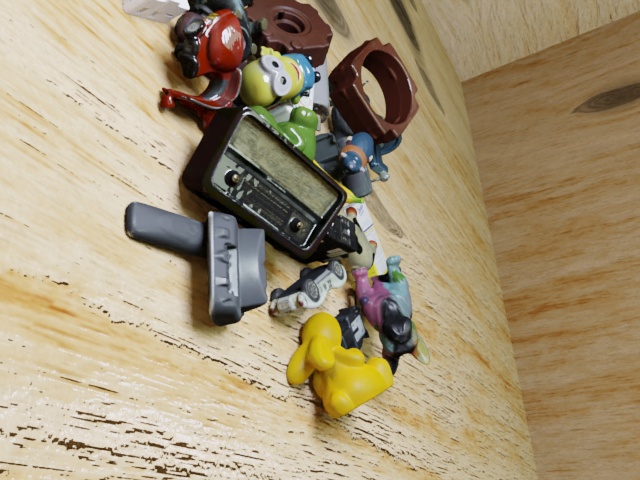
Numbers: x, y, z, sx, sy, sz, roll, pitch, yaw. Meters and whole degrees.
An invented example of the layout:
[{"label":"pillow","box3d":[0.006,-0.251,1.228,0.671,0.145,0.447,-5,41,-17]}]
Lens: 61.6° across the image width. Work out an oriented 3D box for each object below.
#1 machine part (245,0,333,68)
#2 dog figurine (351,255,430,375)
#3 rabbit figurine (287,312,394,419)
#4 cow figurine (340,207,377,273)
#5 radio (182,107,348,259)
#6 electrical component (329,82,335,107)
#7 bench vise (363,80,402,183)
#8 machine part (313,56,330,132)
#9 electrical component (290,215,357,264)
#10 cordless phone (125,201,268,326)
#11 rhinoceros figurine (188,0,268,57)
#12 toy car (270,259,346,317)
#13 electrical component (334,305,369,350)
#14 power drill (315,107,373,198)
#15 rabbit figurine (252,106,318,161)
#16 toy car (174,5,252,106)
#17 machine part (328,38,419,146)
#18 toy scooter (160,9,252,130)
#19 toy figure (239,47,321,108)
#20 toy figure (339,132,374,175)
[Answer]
[{"label":"machine part","box3d":[-0.063,-0.395,1.017,0.179,0.056,0.179,11,52,-15]},{"label":"dog figurine","box3d":[0.139,0.157,1.061,0.191,0.108,0.219,80,-6,-65]},{"label":"rabbit figurine","box3d":[0.015,0.204,0.894,0.162,0.122,0.173,0,60,-53]},{"label":"cow figurine","box3d":[0.046,-0.006,1.085,0.194,0.086,0.127,57,24,-31]},{"label":"radio","box3d":[-0.076,-0.076,0.782,0.229,0.073,0.131,36,79,-36]},{"label":"electrical component","box3d":[0.015,-0.346,1.248,0.102,0.078,0.045,-76,-179,-53]},{"label":"bench vise","box3d":[0.130,-0.259,1.359,0.223,0.129,0.241,31,44,-50]},{"label":"machine part","box3d":[-0.020,-0.334,1.152,0.079,0.079,0.243,35,45,-51]},{"label":"electrical component","box3d":[-0.002,-0.003,0.946,0.134,0.115,0.058,29,54,-55]},{"label":"cordless phone","box3d":[-0.161,0.027,0.683,0.184,0.089,0.146,20,58,-45]},{"label":"rhinoceros figurine","box3d":[-0.161,-0.380,0.873,0.073,0.112,0.190,-68,156,-12]},{"label":"toy car","box3d":[-0.016,0.082,0.913,0.202,0.074,0.056,-34,104,-63]},{"label":"electrical component","box3d":[0.048,0.177,1.011,0.119,0.048,0.074,-37,108,-62]},{"label":"power drill","box3d":[0.040,-0.198,1.202,0.207,0.086,0.232,-26,98,-70]},{"label":"rabbit figurine","box3d":[-0.088,-0.152,0.878,0.170,0.121,0.159,15,80,-68]},{"label":"toy car","box3d":[-0.160,-0.287,0.877,0.202,0.053,0.089,36,60,-52]},{"label":"machine part","box3d":[0.124,-0.334,1.222,0.200,0.087,0.201,52,51,-23]},{"label":"toy scooter","box3d":[-0.169,-0.239,0.775,0.135,0.075,0.183,-17,124,-48]},{"label":"toy figure","box3d":[-0.065,-0.267,0.903,0.082,0.089,0.180,44,32,3]},{"label":"toy figure","box3d":[0.073,-0.169,1.086,0.154,0.064,0.057,-60,165,-53]}]
